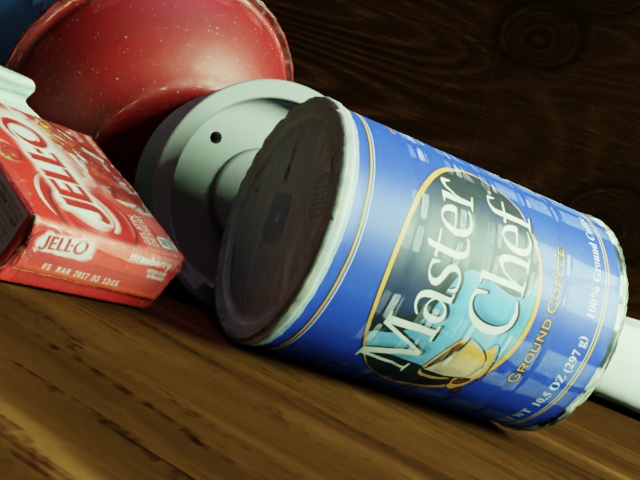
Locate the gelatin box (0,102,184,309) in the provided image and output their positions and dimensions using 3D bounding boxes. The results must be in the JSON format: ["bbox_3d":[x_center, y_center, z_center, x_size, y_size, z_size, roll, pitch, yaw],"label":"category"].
[{"bbox_3d":[-0.102,-0.016,0.403,0.073,0.030,0.089,20,22,-51],"label":"gelatin box"}]

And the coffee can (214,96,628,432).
[{"bbox_3d":[0.041,0.013,0.447,0.140,0.103,0.103,21,4,-24],"label":"coffee can"}]

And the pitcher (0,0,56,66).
[{"bbox_3d":[-0.139,-0.146,0.642,0.145,0.149,0.242,29,20,7],"label":"pitcher"}]

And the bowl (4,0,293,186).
[{"bbox_3d":[-0.081,-0.055,0.549,0.161,0.162,0.055,20,29,-39],"label":"bowl"}]

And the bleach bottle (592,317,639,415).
[{"bbox_3d":[0.155,0.063,0.774,0.251,0.068,0.102,20,2,6],"label":"bleach bottle"}]
